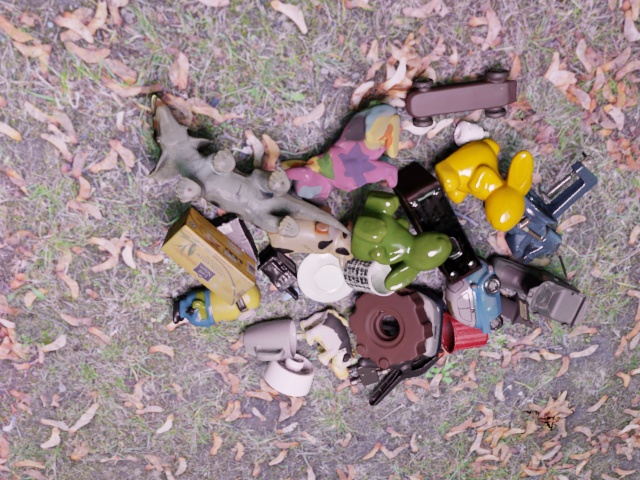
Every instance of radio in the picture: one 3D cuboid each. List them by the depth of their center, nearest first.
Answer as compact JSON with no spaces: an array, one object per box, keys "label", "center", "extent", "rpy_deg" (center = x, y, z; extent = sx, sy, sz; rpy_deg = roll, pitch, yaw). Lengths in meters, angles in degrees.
[{"label":"radio","center":[0.225,-0.030,1.051],"extent":[0.073,0.131,0.229],"rpy_deg":[-32,114,5]}]

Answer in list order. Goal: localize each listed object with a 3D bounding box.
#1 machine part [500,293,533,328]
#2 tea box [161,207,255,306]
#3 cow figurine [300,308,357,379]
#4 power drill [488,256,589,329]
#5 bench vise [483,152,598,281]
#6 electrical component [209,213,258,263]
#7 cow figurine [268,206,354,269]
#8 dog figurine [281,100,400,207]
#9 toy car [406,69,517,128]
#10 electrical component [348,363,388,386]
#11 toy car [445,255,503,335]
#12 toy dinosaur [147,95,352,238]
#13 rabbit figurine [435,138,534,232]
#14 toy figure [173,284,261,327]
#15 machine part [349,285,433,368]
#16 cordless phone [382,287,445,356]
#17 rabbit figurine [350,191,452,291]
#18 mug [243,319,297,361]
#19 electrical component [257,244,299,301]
[{"label":"machine part","center":[0.405,0.140,1.186],"extent":[0.139,0.084,0.039],"rpy_deg":[24,135,-7]},{"label":"tea box","center":[-0.201,0.030,0.988],"extent":[0.068,0.098,0.169],"rpy_deg":[-43,110,12]},{"label":"cow figurine","center":[0.036,0.227,1.186],"extent":[0.098,0.068,0.167],"rpy_deg":[-34,115,2]},{"label":"power drill","center":[0.466,0.104,1.100],"extent":[0.232,0.207,0.086],"rpy_deg":[20,107,-2]},{"label":"bench vise","center":[0.455,-0.063,1.064],"extent":[0.223,0.129,0.240],"rpy_deg":[37,118,-11]},{"label":"electrical component","center":[-0.189,0.018,1.069],"extent":[0.115,0.058,0.134],"rpy_deg":[-17,115,4]},{"label":"cow figurine","center":[-0.002,-0.003,1.057],"extent":[0.195,0.085,0.127],"rpy_deg":[1,142,4]},{"label":"dog figurine","center":[0.033,-0.156,0.989],"extent":[0.219,0.108,0.191],"rpy_deg":[-3,115,-2]},{"label":"toy car","center":[0.259,-0.263,0.993],"extent":[0.202,0.053,0.089],"rpy_deg":[-8,118,2]},{"label":"electrical component","center":[0.110,0.306,1.251],"extent":[0.094,0.021,0.063],"rpy_deg":[-18,114,2]},{"label":"toy car","center":[0.310,0.118,1.106],"extent":[0.103,0.109,0.161],"rpy_deg":[-10,106,-2]},{"label":"toy dinosaur","center":[-0.144,-0.092,0.965],"extent":[0.404,0.192,0.131],"rpy_deg":[29,93,-23]},{"label":"rabbit figurine","center":[0.322,-0.097,1.002],"extent":[0.162,0.173,0.121],"rpy_deg":[-30,151,4]},{"label":"toy figure","center":[-0.211,0.130,1.105],"extent":[0.180,0.082,0.089],"rpy_deg":[-6,117,-1]},{"label":"machine part","center":[0.145,0.178,1.123],"extent":[0.180,0.056,0.179],"rpy_deg":[1,91,30]},{"label":"cordless phone","center":[0.176,0.171,1.174],"extent":[0.184,0.089,0.146],"rpy_deg":[4,116,12]},{"label":"rabbit figurine","center":[0.143,0.017,0.959],"extent":[0.170,0.121,0.158],"rpy_deg":[17,128,10]},{"label":"mug","center":[-0.110,0.221,1.147],"extent":[0.107,0.110,0.080],"rpy_deg":[-4,121,11]},{"label":"electrical component","center":[-0.074,0.070,1.095],"extent":[0.048,0.075,0.119],"rpy_deg":[-41,108,13]}]
